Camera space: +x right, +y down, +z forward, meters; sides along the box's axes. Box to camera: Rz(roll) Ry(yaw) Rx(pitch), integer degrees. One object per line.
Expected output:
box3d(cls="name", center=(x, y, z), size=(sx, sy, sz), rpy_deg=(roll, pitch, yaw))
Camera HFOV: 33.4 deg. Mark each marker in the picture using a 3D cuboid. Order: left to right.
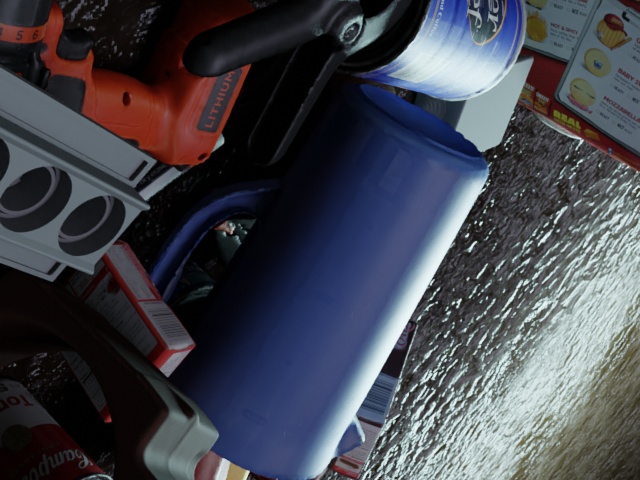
box3d(cls="marker", center=(-0.111, -0.034, 0.673), size=(0.121, 0.020, 0.020), rpy_deg=(-40, 150, -21))

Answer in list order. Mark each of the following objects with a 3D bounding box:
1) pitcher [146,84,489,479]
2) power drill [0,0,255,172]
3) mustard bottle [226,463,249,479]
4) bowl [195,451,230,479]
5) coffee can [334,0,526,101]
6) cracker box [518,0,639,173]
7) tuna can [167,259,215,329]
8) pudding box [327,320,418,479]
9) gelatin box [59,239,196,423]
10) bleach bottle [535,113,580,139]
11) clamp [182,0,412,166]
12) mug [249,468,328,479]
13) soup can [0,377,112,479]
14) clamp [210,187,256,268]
box3d(cls="pitcher", center=(-0.006, 0.021, 0.691), size=(0.149, 0.145, 0.243), rpy_deg=(3, 122, -55))
box3d(cls="power drill", center=(-0.116, -0.101, 0.548), size=(0.187, 0.057, 0.185), rpy_deg=(-6, 132, -50))
box3d(cls="mustard bottle", center=(-0.064, 0.118, 0.848), size=(0.058, 0.096, 0.192), rpy_deg=(13, 117, -19))
box3d(cls="bowl", center=(-0.101, 0.180, 0.763), size=(0.162, 0.055, 0.162), rpy_deg=(17, 88, -87))
box3d(cls="coffee can", center=(0.061, -0.151, 0.703), size=(0.140, 0.103, 0.103), rpy_deg=(0, 123, -56))
box3d(cls="cracker box", center=(0.240, -0.180, 0.873), size=(0.072, 0.164, 0.214), rpy_deg=(-39, 150, -28))
box3d(cls="tuna can", center=(-0.108, 0.058, 0.771), size=(0.086, 0.034, 0.086), rpy_deg=(-36, 149, -27))
box3d(cls="pudding box", center=(0.041, 0.128, 0.884), size=(0.090, 0.039, 0.113), rpy_deg=(107, 8, -47))
box3d(cls="gelatin box", center=(-0.128, 0.056, 0.665), size=(0.073, 0.089, 0.030), rpy_deg=(-48, 157, 25))
box3d(cls="bleach bottle", center=(0.282, -0.223, 0.996), size=(0.102, 0.068, 0.251), rpy_deg=(-27, 141, -40))
box3d(cls="clamp", center=(0.003, -0.116, 0.601), size=(0.171, 0.039, 0.120), rpy_deg=(-38, 159, -12))
box3d(cls="mug", center=(-0.044, 0.188, 0.971), size=(0.093, 0.082, 0.117), rpy_deg=(-3, 126, -55))
box3d(cls="soup can", center=(-0.188, 0.144, 0.679), size=(0.068, 0.102, 0.068), rpy_deg=(-36, 149, -27))
box3d(cls="clamp", center=(-0.005, 0.001, 0.801), size=(0.165, 0.036, 0.209), rpy_deg=(-25, 152, 19))
